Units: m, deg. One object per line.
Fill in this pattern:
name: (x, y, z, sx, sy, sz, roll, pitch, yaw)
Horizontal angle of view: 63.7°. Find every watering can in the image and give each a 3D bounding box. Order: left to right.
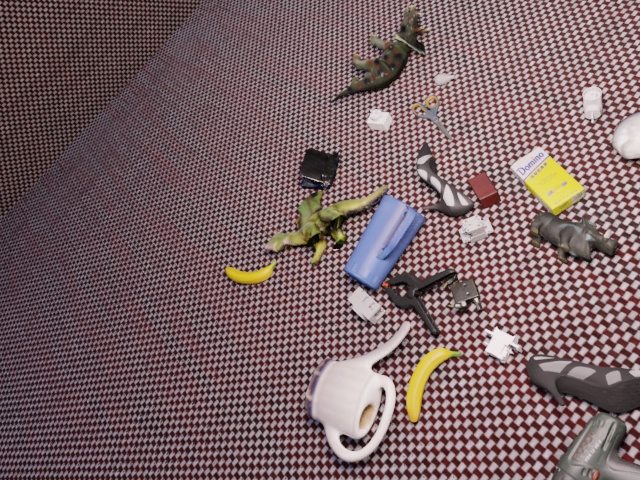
watering can: (0.090, 0.346, 1.255, 0.225, 0.353, 0.102, 8, -22, 35)

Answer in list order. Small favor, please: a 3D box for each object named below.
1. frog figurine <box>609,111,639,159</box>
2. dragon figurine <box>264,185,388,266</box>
frog figurine: (0.771, -0.223, 1.198, 0.137, 0.120, 0.163, -12, 43, 2)
dragon figurine: (0.005, -0.079, 1.574, 0.120, 0.409, 0.247, 49, 4, -42)
